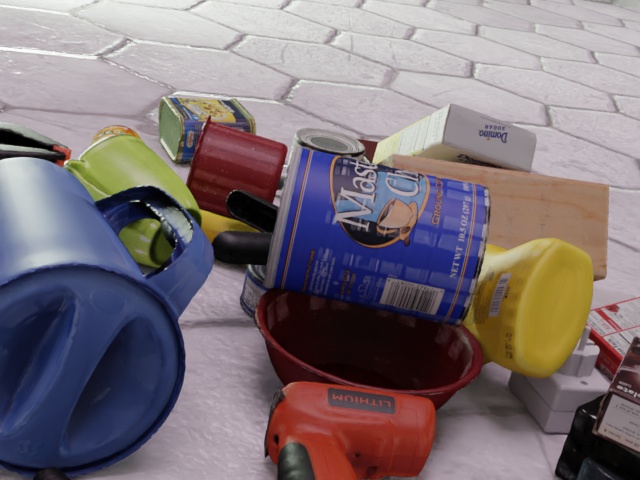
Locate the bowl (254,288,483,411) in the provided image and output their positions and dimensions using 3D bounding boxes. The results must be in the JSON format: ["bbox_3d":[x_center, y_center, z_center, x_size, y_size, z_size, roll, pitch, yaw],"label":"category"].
[{"bbox_3d":[0.029,0.086,0.746,0.162,0.055,0.162,11,22,-5],"label":"bowl"}]

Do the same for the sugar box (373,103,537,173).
[{"bbox_3d":[0.124,-0.080,1.025,0.093,0.048,0.176,17,-14,-17],"label":"sugar box"}]

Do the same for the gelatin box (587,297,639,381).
[{"bbox_3d":[0.246,0.076,0.805,0.089,0.030,0.073,-13,32,-15],"label":"gelatin box"}]

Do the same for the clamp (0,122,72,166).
[{"bbox_3d":[-0.342,-0.093,1.005,0.210,0.036,0.164,16,22,6],"label":"clamp"}]

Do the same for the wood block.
[{"bbox_3d":[0.145,-0.013,0.966,0.206,0.090,0.091,7,-11,-14],"label":"wood block"}]

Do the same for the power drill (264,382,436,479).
[{"bbox_3d":[0.040,0.153,0.585,0.184,0.057,0.187,9,22,-7],"label":"power drill"}]

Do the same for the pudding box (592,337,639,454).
[{"bbox_3d":[0.236,0.111,0.665,0.114,0.039,0.089,21,24,19],"label":"pudding box"}]

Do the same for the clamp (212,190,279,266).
[{"bbox_3d":[-0.006,0.001,0.862,0.171,0.039,0.120,14,26,-13],"label":"clamp"}]

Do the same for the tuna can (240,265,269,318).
[{"bbox_3d":[-0.020,0.041,0.859,0.086,0.034,0.086,11,22,-5],"label":"tuna can"}]

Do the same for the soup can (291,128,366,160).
[{"bbox_3d":[-0.001,-0.045,0.986,0.068,0.102,0.068,11,22,-5],"label":"soup can"}]

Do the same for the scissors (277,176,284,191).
[{"bbox_3d":[0.030,-0.062,1.070,0.202,0.016,0.096,-3,4,21],"label":"scissors"}]

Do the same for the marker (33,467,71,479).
[{"bbox_3d":[-0.108,0.153,0.557,0.121,0.020,0.020,26,26,30],"label":"marker"}]

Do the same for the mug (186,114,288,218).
[{"bbox_3d":[-0.080,-0.063,1.018,0.081,0.093,0.117,16,0,-4],"label":"mug"}]

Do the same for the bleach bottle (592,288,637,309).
[{"bbox_3d":[0.288,0.098,0.851,0.251,0.068,0.102,24,28,34],"label":"bleach bottle"}]

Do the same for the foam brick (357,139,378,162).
[{"bbox_3d":[0.061,-0.070,1.147,0.051,0.053,0.078,5,24,-19],"label":"foam brick"}]

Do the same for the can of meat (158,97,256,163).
[{"bbox_3d":[-0.125,-0.120,1.163,0.083,0.057,0.102,0,24,-23],"label":"can of meat"}]

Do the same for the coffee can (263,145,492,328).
[{"bbox_3d":[0.039,-0.002,0.751,0.140,0.103,0.102,12,22,-1],"label":"coffee can"}]

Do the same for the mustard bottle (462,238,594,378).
[{"bbox_3d":[0.128,0.050,0.815,0.058,0.096,0.192,22,-10,-19],"label":"mustard bottle"}]

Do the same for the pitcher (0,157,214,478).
[{"bbox_3d":[-0.168,0.026,0.681,0.149,0.145,0.243,3,21,-23],"label":"pitcher"}]

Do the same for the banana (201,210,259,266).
[{"bbox_3d":[-0.064,0.003,0.932,0.198,0.037,0.069,15,3,2],"label":"banana"}]
